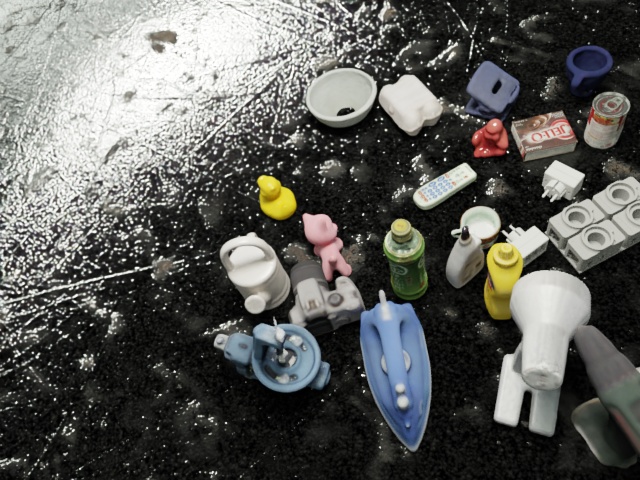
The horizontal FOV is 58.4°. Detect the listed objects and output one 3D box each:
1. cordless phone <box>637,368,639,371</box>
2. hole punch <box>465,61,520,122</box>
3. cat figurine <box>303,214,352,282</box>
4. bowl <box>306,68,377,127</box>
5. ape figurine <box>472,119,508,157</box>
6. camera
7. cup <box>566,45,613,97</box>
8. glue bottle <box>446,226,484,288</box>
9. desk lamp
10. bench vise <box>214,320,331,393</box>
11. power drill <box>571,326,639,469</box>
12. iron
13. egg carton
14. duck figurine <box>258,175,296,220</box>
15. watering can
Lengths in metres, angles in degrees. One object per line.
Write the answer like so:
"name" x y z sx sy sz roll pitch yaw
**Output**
"cordless phone" 0.533 0.210 0.864 0.147 0.185 0.094 -17 57 3
"hole punch" 0.388 -0.333 1.280 0.100 0.091 0.109 25 68 25
"cat figurine" 0.011 0.004 1.149 0.067 0.118 0.127 -21 57 1
"bowl" 0.054 -0.325 1.362 0.167 0.075 0.167 -6 58 10
"ape figurine" 0.366 -0.221 1.217 0.076 0.092 0.077 -41 59 -12
"camera" 0.000 0.099 1.104 0.143 0.101 0.136 -19 57 1
"cup" 0.572 -0.349 1.245 0.091 0.095 0.118 28 69 26
"glue bottle" 0.266 0.022 1.046 0.078 0.173 0.037 -38 58 -10
"desk lamp" 0.351 0.180 0.907 0.117 0.214 0.203 9 62 18
"bench vise" -0.098 0.201 0.994 0.207 0.220 0.121 -6 58 10
"power drill" 0.439 0.255 0.845 0.075 0.209 0.229 -28 57 -4
"iron" 0.132 0.217 0.979 0.118 0.142 0.258 -13 58 6
"egg carton" 0.206 -0.313 1.323 0.107 0.069 0.150 -30 58 -6
"duck figurine" -0.100 -0.100 1.256 0.077 0.086 0.104 -37 58 -10
"watering can" -0.124 0.059 1.101 0.101 0.194 0.172 -32 58 -7
